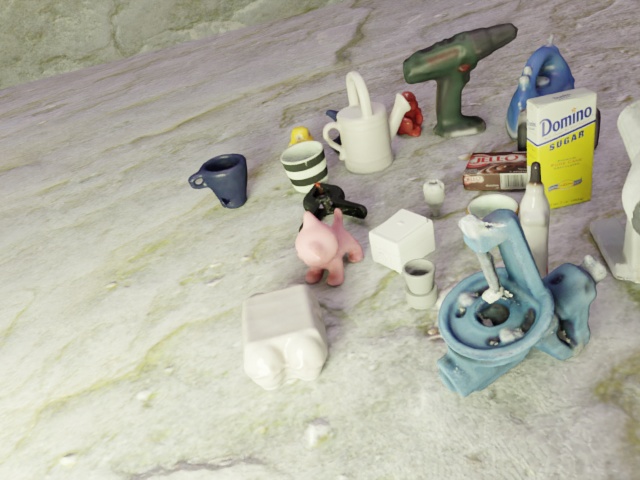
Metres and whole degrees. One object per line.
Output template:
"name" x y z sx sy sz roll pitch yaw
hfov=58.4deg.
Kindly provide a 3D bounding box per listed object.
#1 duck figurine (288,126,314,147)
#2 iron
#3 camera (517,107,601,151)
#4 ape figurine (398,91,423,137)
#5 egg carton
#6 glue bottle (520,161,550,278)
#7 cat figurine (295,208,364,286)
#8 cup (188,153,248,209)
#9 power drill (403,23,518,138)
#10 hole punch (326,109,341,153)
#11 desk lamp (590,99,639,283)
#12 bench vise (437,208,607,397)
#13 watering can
"duck figurine" -0.038 -0.201 1.220 0.078 0.086 0.104 -25 34 -19
"iron" 0.448 -0.323 1.189 0.118 0.142 0.259 11 39 33
"camera" 0.427 -0.196 1.032 0.142 0.101 0.137 3 35 23
"ape figurine" 0.194 -0.281 1.259 0.078 0.092 0.075 -32 36 -28
"egg carton" -0.046 0.119 0.728 0.107 0.069 0.150 -14 32 -2
"glue bottle" 0.277 -0.021 0.738 0.037 0.173 0.078 0 34 20
"cat figurine" 0.008 0.003 0.847 0.067 0.118 0.128 7 36 28
"cup" -0.188 -0.104 1.109 0.118 0.095 0.091 -24 33 -18
"power drill" 0.291 -0.325 1.184 0.229 0.209 0.075 -7 32 9
"hole punch" 0.073 -0.246 1.247 0.101 0.091 0.108 -19 32 -11
"desk lamp" 0.409 -0.051 0.700 0.117 0.214 0.203 -7 32 10
"bench vise" 0.207 0.044 0.614 0.208 0.220 0.121 -32 37 -29
"watering can" 0.091 -0.241 1.134 0.173 0.194 0.100 -28 35 -24
